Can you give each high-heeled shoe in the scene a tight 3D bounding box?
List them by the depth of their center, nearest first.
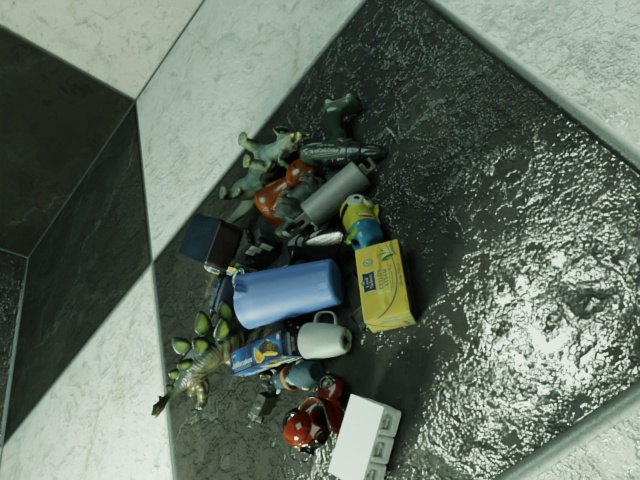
[{"bbox_3d":[-0.003,-0.004,1.315,0.249,0.086,0.145,-31,24,42],"label":"high-heeled shoe"}]

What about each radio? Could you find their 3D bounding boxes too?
[{"bbox_3d":[-0.312,0.004,1.513,0.230,0.073,0.131,12,79,56],"label":"radio"}]

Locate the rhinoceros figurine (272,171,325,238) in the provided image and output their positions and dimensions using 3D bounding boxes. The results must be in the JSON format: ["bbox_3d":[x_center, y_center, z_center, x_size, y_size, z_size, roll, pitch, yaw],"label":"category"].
[{"bbox_3d":[-0.058,-0.090,1.399,0.190,0.112,0.073,-50,14,12],"label":"rhinoceros figurine"}]

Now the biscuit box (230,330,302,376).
[{"bbox_3d":[-0.131,0.268,1.257,0.203,0.059,0.063,-30,59,39],"label":"biscuit box"}]

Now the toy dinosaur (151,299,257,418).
[{"bbox_3d":[-0.244,0.262,1.360,0.105,0.198,0.471,24,55,41],"label":"toy dinosaur"}]

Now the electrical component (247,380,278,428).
[{"bbox_3d":[-0.138,0.387,1.274,0.045,0.078,0.102,24,94,27],"label":"electrical component"}]

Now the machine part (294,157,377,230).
[{"bbox_3d":[0.039,-0.109,1.312,0.243,0.079,0.079,-40,41,4],"label":"machine part"}]

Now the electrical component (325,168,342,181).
[{"bbox_3d":[0.041,-0.176,1.422,0.063,0.021,0.094,-55,39,12],"label":"electrical component"}]

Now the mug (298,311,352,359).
[{"bbox_3d":[0.019,0.211,1.190,0.107,0.080,0.109,-7,57,35],"label":"mug"}]

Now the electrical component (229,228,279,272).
[{"bbox_3d":[-0.182,0.029,1.486,0.134,0.114,0.058,-44,45,24],"label":"electrical component"}]

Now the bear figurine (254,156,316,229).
[{"bbox_3d":[-0.081,-0.138,1.490,0.196,0.131,0.120,-35,44,6],"label":"bear figurine"}]

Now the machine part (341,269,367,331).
[{"bbox_3d":[0.087,0.128,1.184,0.084,0.039,0.139,-51,41,24],"label":"machine part"}]

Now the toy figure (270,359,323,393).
[{"bbox_3d":[-0.056,0.313,1.227,0.154,0.057,0.064,-26,45,45],"label":"toy figure"}]

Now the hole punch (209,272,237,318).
[{"bbox_3d":[-0.232,0.160,1.476,0.092,0.115,0.142,5,74,42],"label":"hole punch"}]

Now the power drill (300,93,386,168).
[{"bbox_3d":[0.066,-0.276,1.396,0.232,0.086,0.207,-7,65,24],"label":"power drill"}]

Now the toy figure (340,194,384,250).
[{"bbox_3d":[0.094,-0.028,1.231,0.089,0.082,0.180,-40,47,29],"label":"toy figure"}]

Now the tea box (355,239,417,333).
[{"bbox_3d":[0.134,0.093,1.102,0.098,0.068,0.170,-17,56,15],"label":"tea box"}]

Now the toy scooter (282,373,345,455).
[{"bbox_3d":[0.001,0.378,1.112,0.184,0.075,0.135,-51,40,9],"label":"toy scooter"}]

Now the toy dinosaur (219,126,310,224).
[{"bbox_3d":[-0.170,-0.184,1.578,0.404,0.192,0.131,-59,41,33],"label":"toy dinosaur"}]

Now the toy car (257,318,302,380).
[{"bbox_3d":[-0.098,0.264,1.305,0.202,0.053,0.089,-41,49,31],"label":"toy car"}]
